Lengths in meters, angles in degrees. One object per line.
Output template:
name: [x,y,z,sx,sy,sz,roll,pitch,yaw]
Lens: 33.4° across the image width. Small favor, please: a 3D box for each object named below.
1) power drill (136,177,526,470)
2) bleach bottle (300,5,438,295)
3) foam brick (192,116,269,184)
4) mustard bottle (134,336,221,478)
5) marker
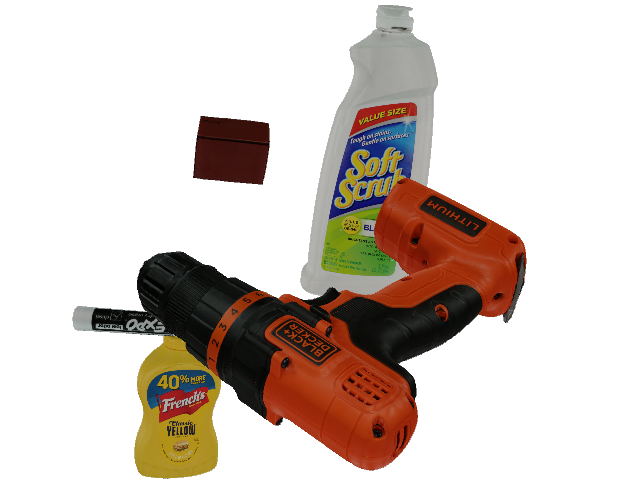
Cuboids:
power drill: [0.014,0.031,0.610,0.185,0.057,0.187,32,46,28]
bleach bottle: [0.043,-0.075,0.920,0.102,0.251,0.068,7,17,5]
foam brick: [-0.095,-0.097,1.150,0.078,0.051,0.053,6,31,-4]
mustard bottle: [-0.164,0.178,1.235,0.096,0.192,0.058,0,17,-17]
marker: [-0.128,0.063,0.811,0.121,0.020,0.020,3,0,9]
